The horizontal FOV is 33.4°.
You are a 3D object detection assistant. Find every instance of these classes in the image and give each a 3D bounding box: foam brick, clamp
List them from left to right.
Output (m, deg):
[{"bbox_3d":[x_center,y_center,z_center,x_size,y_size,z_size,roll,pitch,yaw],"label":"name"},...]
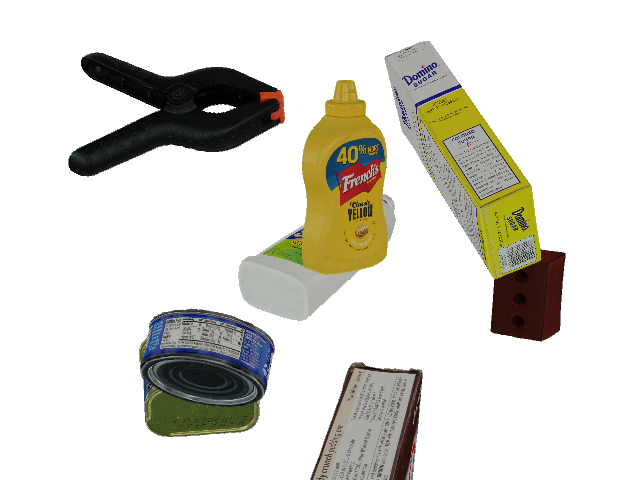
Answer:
[{"bbox_3d":[-0.117,-0.111,0.847,0.171,0.120,0.039,-8,-29,-8],"label":"clamp"},{"bbox_3d":[0.194,0.049,1.000,0.053,0.078,0.051,8,15,30],"label":"foam brick"}]

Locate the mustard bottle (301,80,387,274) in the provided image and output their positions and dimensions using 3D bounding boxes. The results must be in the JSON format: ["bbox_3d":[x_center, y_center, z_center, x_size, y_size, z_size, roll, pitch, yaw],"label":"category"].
[{"bbox_3d":[0.025,-0.066,1.085,0.096,0.192,0.058,-12,19,-36],"label":"mustard bottle"}]

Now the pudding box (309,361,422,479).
[{"bbox_3d":[0.018,0.119,0.468,0.039,0.090,0.113,7,24,7],"label":"pudding box"}]

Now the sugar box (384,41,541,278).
[{"bbox_3d":[0.107,-0.064,0.812,0.048,0.176,0.093,-22,-39,-1],"label":"sugar box"}]

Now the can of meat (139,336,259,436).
[{"bbox_3d":[-0.105,0.123,0.925,0.102,0.057,0.084,-3,27,-9],"label":"can of meat"}]

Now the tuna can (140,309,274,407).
[{"bbox_3d":[-0.075,0.080,0.706,0.086,0.033,0.086,8,-29,4],"label":"tuna can"}]

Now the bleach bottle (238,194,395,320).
[{"bbox_3d":[0.012,0.005,1.318,0.103,0.068,0.250,17,35,28],"label":"bleach bottle"}]
